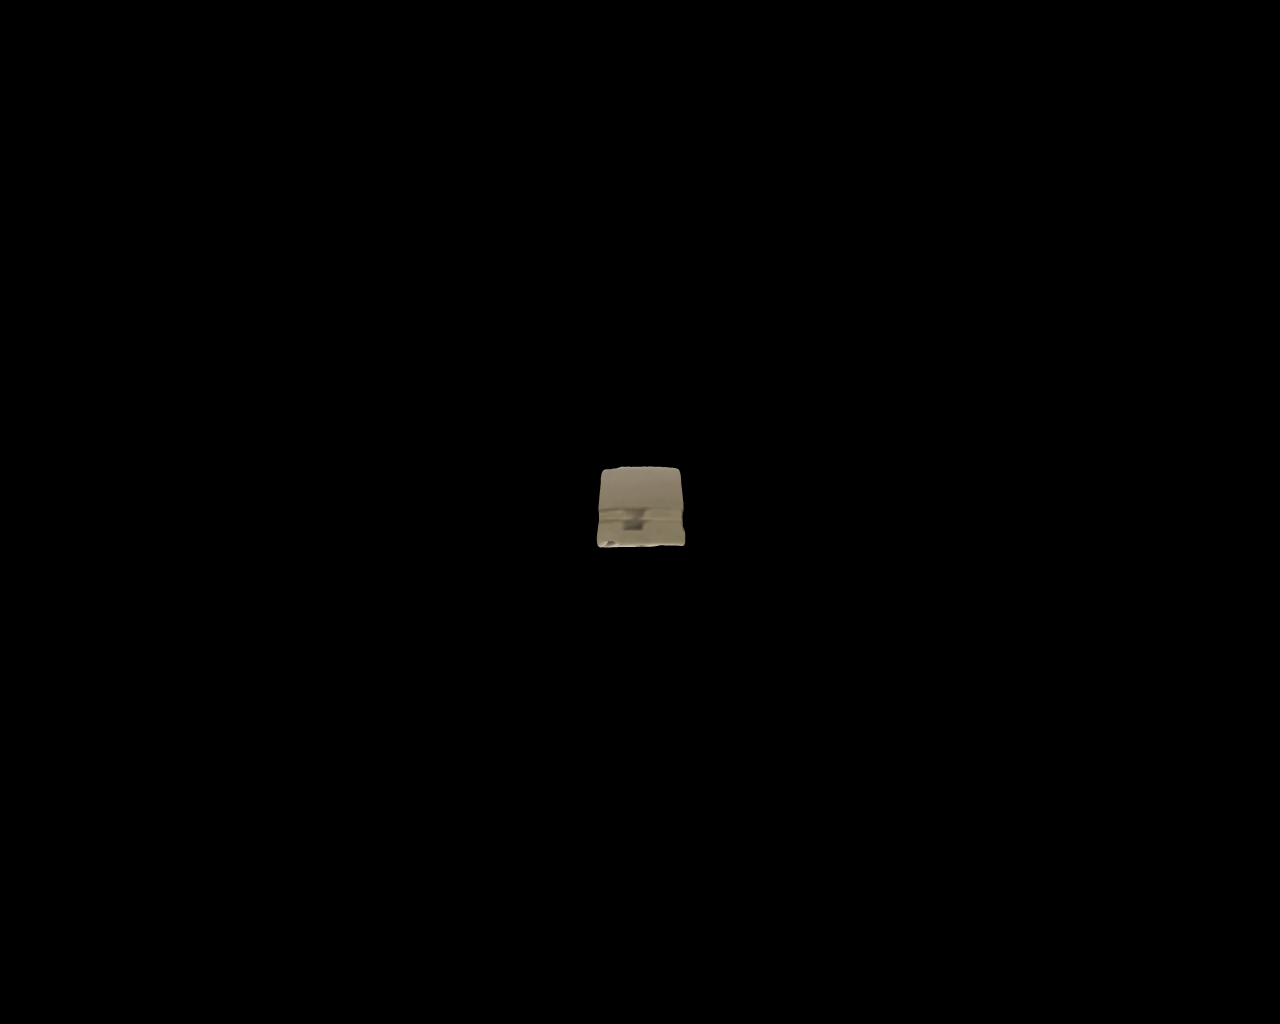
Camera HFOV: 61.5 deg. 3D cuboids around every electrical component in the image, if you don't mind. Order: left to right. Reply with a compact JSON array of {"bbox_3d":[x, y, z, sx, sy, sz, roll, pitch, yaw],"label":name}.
[{"bbox_3d":[0.001,-0.003,0.650,0.055,0.047,0.055,0,-3,0],"label":"electrical component"}]
